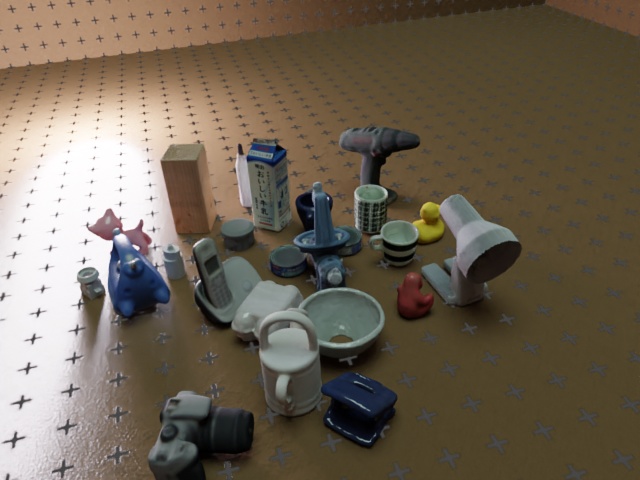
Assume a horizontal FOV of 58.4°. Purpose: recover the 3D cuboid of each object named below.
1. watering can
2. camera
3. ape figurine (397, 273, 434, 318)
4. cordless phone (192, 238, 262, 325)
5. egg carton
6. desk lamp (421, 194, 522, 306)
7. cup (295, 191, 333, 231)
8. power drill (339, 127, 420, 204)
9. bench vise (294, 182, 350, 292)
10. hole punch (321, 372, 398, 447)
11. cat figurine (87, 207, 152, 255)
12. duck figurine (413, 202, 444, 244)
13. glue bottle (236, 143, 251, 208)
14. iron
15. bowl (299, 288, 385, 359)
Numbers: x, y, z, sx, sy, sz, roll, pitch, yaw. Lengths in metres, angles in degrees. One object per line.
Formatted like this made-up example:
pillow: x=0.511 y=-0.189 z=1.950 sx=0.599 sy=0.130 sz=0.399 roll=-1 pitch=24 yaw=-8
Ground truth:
watering can: x=-0.052 y=0.188 z=0.958 sx=0.101 sy=0.194 sz=0.172 roll=-11 pitch=35 yaw=-11
camera: x=-0.178 y=0.301 z=0.885 sx=0.136 sy=0.101 sz=0.143 roll=1 pitch=35 yaw=6
ape figurine: x=0.187 y=0.105 z=1.151 sx=0.076 sy=0.092 sz=0.077 roll=-28 pitch=42 yaw=-32
cordless phone: x=-0.190 y=0.063 z=1.157 sx=0.093 sy=0.185 sz=0.148 roll=17 pitch=39 yaw=27
egg carton: x=-0.101 y=0.144 z=1.136 sx=0.107 sy=0.069 sz=0.150 roll=11 pitch=37 yaw=19
desk lamp: x=0.293 y=0.029 z=1.147 sx=0.118 sy=0.214 sz=0.202 roll=-15 pitch=36 yaw=-17
cup: x=-0.014 y=-0.053 z=1.393 sx=0.091 sy=0.095 sz=0.118 roll=2 pitch=35 yaw=7
power drill: x=0.155 y=-0.202 z=1.497 sx=0.228 sy=0.209 sz=0.076 roll=20 pitch=41 yaw=30
bench vise: x=0.022 y=0.001 z=1.202 sx=0.122 sy=0.220 sz=0.206 roll=-19 pitch=38 yaw=-22
hole punch: x=0.063 y=0.260 z=0.936 sx=0.108 sy=0.091 sz=0.101 roll=19 pitch=40 yaw=29
cat figurine: x=-0.476 y=-0.022 z=1.361 sx=0.128 sy=0.118 sz=0.067 roll=-6 pitch=35 yaw=-4
duck figurine: x=0.257 y=-0.047 z=1.373 sx=0.105 sy=0.086 sz=0.077 roll=-30 pitch=43 yaw=-33
glue bottle: x=-0.202 y=-0.176 z=1.516 sx=0.037 sy=0.173 sz=0.078 roll=-12 pitch=36 yaw=-13
iron: x=-0.413 y=0.048 z=1.233 sx=0.119 sy=0.141 sz=0.257 roll=-20 pitch=38 yaw=-23
bowl: x=0.038 y=0.169 z=1.085 sx=0.167 sy=0.075 sz=0.167 roll=-2 pitch=35 yaw=2
